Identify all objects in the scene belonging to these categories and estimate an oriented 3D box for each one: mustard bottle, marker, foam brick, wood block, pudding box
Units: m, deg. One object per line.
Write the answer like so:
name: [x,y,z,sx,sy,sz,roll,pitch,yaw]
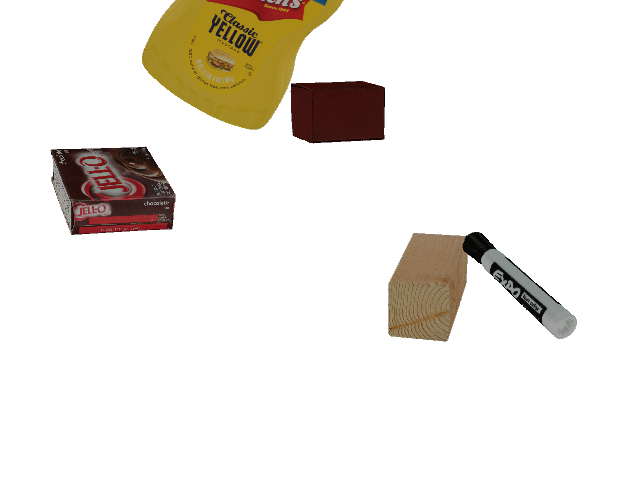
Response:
mustard bottle: [-0.033,-0.165,0.671,0.096,0.192,0.058,30,35,-8]
marker: [0.138,0.028,0.757,0.020,0.020,0.121,0,30,-30]
foam brick: [0.016,-0.122,1.015,0.078,0.051,0.053,-5,16,-22]
wood block: [0.167,0.067,1.630,0.091,0.090,0.206,4,22,14]
pudding box: [-0.186,-0.046,0.946,0.089,0.039,0.114,-3,26,-23]
